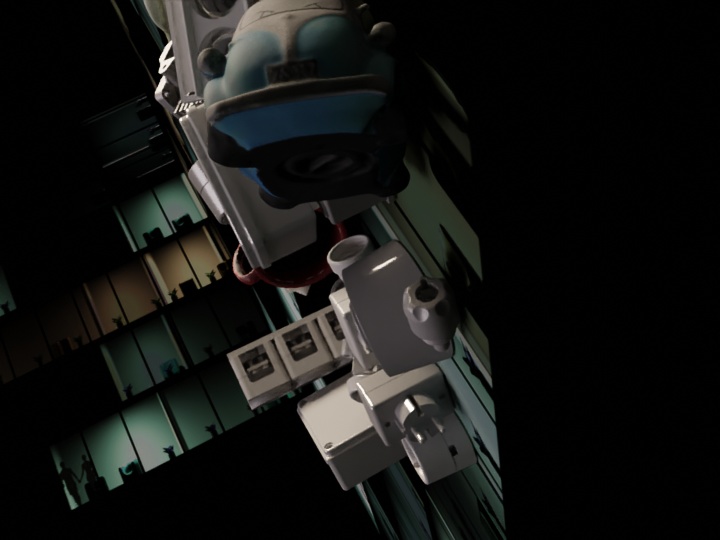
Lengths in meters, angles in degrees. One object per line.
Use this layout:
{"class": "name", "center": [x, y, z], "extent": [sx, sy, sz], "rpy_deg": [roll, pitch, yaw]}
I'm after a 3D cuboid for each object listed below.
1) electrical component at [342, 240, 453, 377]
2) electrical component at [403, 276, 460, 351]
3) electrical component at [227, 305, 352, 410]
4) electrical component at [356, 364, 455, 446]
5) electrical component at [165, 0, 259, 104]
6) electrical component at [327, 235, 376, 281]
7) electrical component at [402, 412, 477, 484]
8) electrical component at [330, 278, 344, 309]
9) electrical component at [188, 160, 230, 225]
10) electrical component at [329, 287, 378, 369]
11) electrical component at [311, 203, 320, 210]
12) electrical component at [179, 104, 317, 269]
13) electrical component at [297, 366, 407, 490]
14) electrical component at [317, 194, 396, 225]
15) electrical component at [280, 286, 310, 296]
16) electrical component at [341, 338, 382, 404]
{"class": "electrical component", "center": [0.028, 0.030, 0.813], "extent": [0.099, 0.064, 0.099], "rpy_deg": [-25, -90, -85]}
{"class": "electrical component", "center": [0.049, 0.033, 0.712], "extent": [0.035, 0.035, 0.061], "rpy_deg": [57, 172, 39]}
{"class": "electrical component", "center": [-0.062, 0.091, 1.168], "extent": [0.061, 0.150, 0.089], "rpy_deg": [64, 172, 7]}
{"class": "electrical component", "center": [0.044, 0.114, 0.879], "extent": [0.076, 0.066, 0.047], "rpy_deg": [52, 166, 55]}
{"class": "electrical component", "center": [-0.079, -0.170, 0.672], "extent": [0.063, 0.079, 0.121], "rpy_deg": [-13, -86, -72]}
{"class": "electrical component", "center": [0.000, 0.000, 0.900], "extent": [0.046, 0.040, 0.040], "rpy_deg": [61, 174, -28]}
{"class": "electrical component", "center": [0.066, 0.151, 0.921], "extent": [0.055, 0.047, 0.055], "rpy_deg": [61, 171, 16]}
{"class": "electrical component", "center": [-0.003, 0.033, 1.010], "extent": [0.044, 0.044, 0.065], "rpy_deg": [61, 176, 17]}
{"class": "electrical component", "center": [-0.104, -0.070, 0.871], "extent": [0.047, 0.055, 0.055], "rpy_deg": [58, 171, 12]}
{"class": "electrical component", "center": [0.015, 0.053, 0.935], "extent": [0.076, 0.047, 0.065], "rpy_deg": [51, 165, 56]}
{"class": "electrical component", "center": [-0.055, -0.092, 0.891], "extent": [0.089, 0.056, 0.050], "rpy_deg": [56, 169, 43]}
{"class": "electrical component", "center": [-0.077, -0.064, 0.776], "extent": [0.108, 0.056, 0.108], "rpy_deg": [63, 175, 6]}
{"class": "electrical component", "center": [0.004, 0.157, 1.112], "extent": [0.056, 0.109, 0.108], "rpy_deg": [65, 172, -29]}
{"class": "electrical component", "center": [-0.024, -0.091, 0.732], "extent": [0.099, 0.048, 0.099], "rpy_deg": [54, 168, 47]}
{"class": "electrical component", "center": [-0.071, -0.019, 1.196], "extent": [0.096, 0.061, 0.062], "rpy_deg": [65, 172, -9]}
{"class": "electrical component", "center": [0.014, 0.092, 0.993], "extent": [0.048, 0.066, 0.055], "rpy_deg": [79, -164, -61]}
